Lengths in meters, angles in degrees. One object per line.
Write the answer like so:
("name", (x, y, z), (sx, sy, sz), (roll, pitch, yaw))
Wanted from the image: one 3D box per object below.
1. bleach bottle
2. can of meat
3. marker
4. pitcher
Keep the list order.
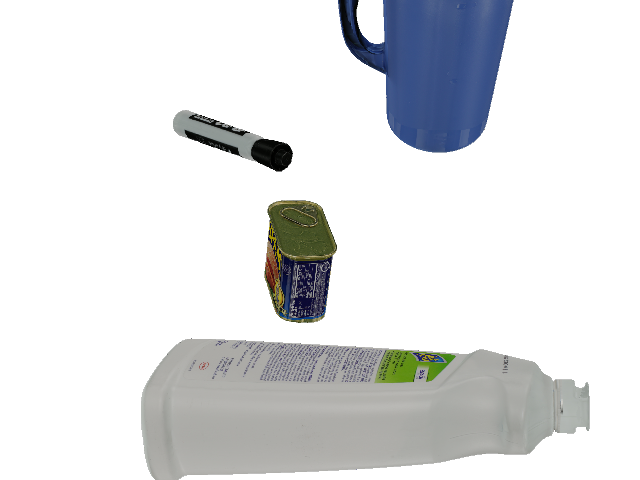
("bleach bottle", (0.029, 0.099, 0.629), (0.251, 0.068, 0.102), (0, 17, 11))
("can of meat", (-0.023, 0.021, 1.072), (0.057, 0.084, 0.102), (-2, 34, -13))
("marker", (-0.060, -0.068, 0.718), (0.020, 0.020, 0.121), (0, 16, -41))
("pitcher", (0.111, -0.205, 1.056), (0.144, 0.243, 0.149), (-37, 59, -26))
